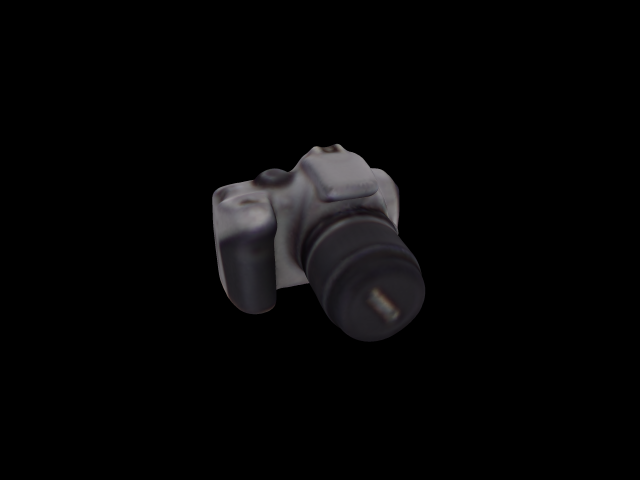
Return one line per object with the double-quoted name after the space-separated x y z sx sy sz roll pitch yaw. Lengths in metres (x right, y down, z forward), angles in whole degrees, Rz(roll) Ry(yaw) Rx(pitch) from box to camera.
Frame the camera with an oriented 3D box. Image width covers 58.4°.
0.004 0.001 0.400 0.143 0.101 0.136 -10 34 -15 "camera"
